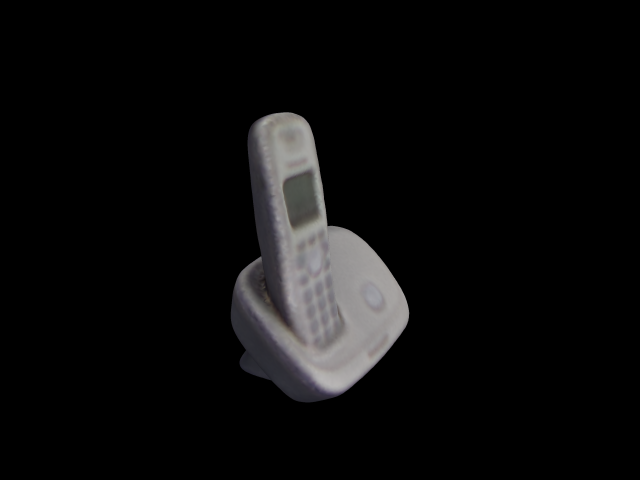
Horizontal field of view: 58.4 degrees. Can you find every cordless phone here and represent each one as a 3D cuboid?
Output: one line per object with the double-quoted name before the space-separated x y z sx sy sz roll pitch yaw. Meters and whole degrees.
"cordless phone" 0.004 0.001 0.400 0.093 0.185 0.148 11 23 27
